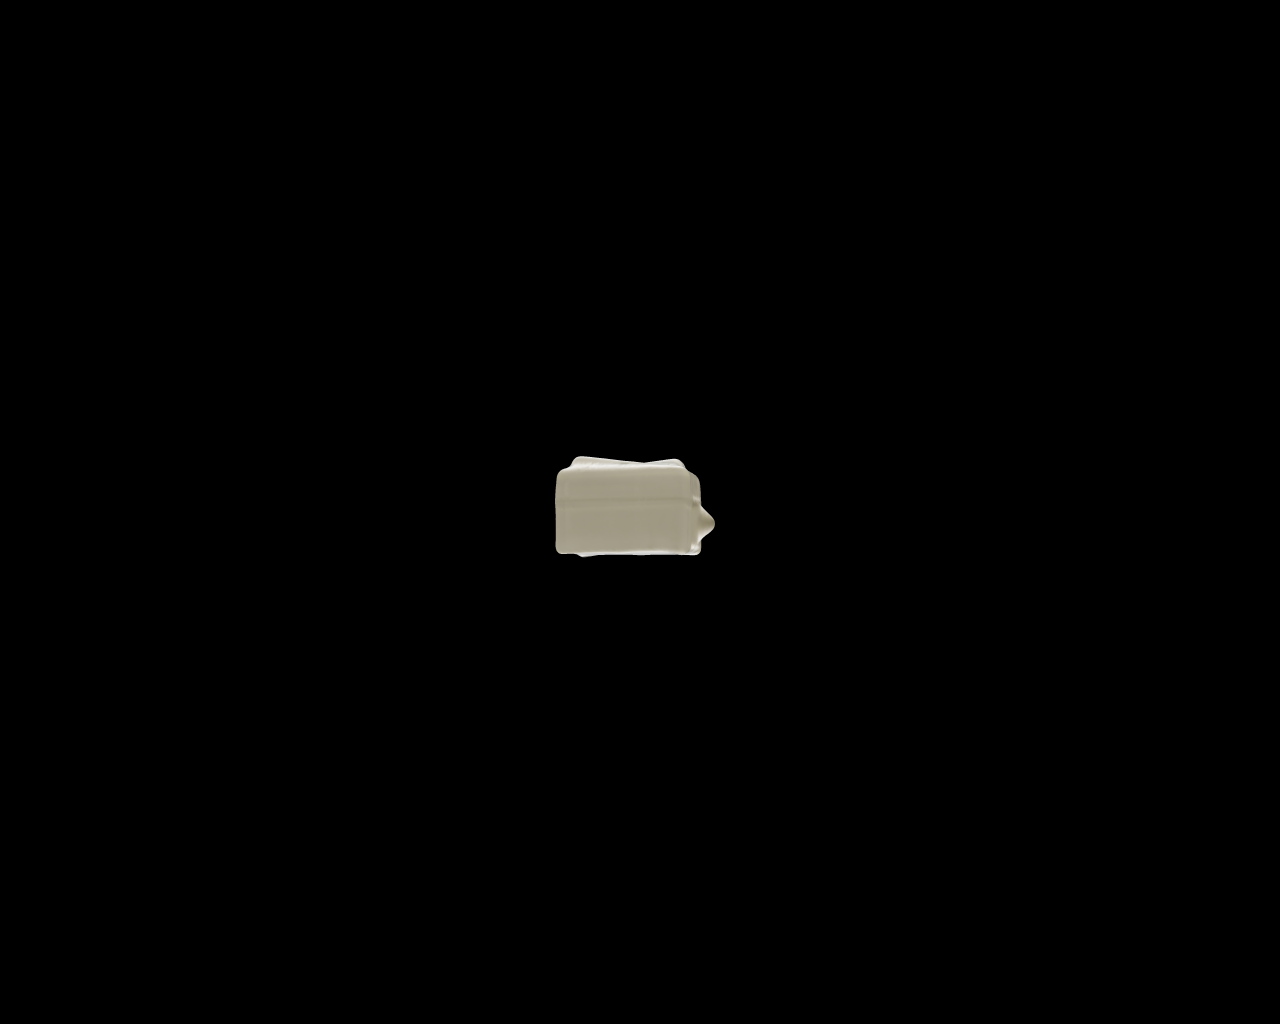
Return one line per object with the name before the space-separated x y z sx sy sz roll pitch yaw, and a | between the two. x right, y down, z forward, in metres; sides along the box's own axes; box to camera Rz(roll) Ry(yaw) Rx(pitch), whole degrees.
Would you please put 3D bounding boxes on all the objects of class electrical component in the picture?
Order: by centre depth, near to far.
electrical component | 0.001 -0.003 0.650 0.096 0.061 0.061 -1 -4 11
